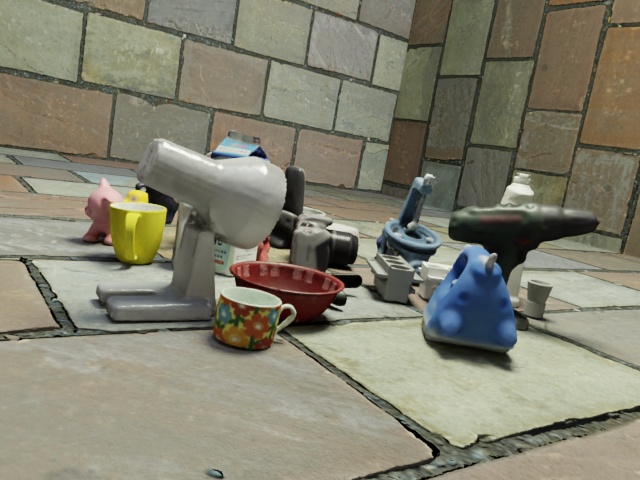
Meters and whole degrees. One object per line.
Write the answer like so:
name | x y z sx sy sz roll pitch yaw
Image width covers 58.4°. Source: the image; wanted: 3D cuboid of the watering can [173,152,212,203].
watering can | -0.212 -0.076 1.122 0.101 0.194 0.173 11 9 8

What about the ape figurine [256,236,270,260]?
ape figurine | -0.122 -0.008 1.119 0.076 0.092 0.078 14 10 26

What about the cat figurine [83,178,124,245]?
cat figurine | -0.384 -0.054 1.042 0.067 0.118 0.128 9 9 -3

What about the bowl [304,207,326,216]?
bowl | -0.071 -0.046 1.467 0.167 0.075 0.167 10 9 -1

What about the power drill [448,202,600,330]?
power drill | 0.321 0.035 0.951 0.229 0.208 0.076 12 9 13

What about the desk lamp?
desk lamp | -0.157 -0.013 0.722 0.204 0.213 0.117 3 11 -35

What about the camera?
camera | 0.011 0.004 1.158 0.137 0.101 0.143 9 9 -6

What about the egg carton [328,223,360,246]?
egg carton | 0.021 0.001 1.292 0.107 0.069 0.151 15 10 30

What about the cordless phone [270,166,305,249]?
cordless phone | -0.096 -0.082 1.311 0.147 0.185 0.094 14 10 24

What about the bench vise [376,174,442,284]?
bench vise | 0.175 -0.035 1.199 0.122 0.220 0.206 4 11 -32

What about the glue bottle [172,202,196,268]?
glue bottle | -0.217 -0.039 0.950 0.037 0.173 0.078 7 9 -17

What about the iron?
iron | 0.217 0.069 0.843 0.118 0.141 0.258 10 9 2

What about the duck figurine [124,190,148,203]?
duck figurine | -0.378 -0.060 1.191 0.077 0.086 0.105 18 12 41

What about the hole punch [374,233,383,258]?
hole punch | 0.192 0.011 1.339 0.108 0.091 0.101 13 10 22

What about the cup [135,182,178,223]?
cup | -0.376 -0.088 1.334 0.118 0.095 0.091 1 12 -43
